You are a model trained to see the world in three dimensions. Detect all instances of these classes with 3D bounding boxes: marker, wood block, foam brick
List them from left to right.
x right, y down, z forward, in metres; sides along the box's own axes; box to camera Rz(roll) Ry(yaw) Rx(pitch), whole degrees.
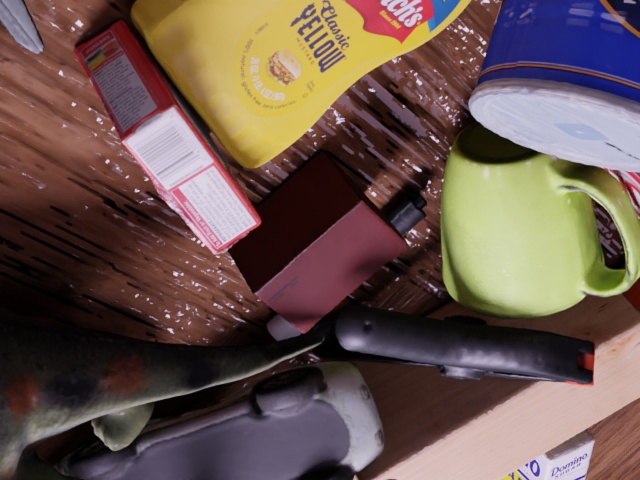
[{"bbox_3d":[-0.004,0.001,0.580,0.078,0.051,0.053,-40,136,7],"label":"foam brick"},{"bbox_3d":[0.017,0.017,0.631,0.121,0.020,0.020,-44,137,10],"label":"marker"},{"bbox_3d":[0.105,0.099,0.710,0.206,0.090,0.091,-29,138,-7],"label":"wood block"}]

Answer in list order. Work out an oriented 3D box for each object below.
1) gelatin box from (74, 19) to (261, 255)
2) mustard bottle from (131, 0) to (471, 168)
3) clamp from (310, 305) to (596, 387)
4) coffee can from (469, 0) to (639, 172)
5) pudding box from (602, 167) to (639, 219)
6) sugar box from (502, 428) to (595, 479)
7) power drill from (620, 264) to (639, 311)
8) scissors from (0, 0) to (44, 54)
[{"bbox_3d":[-0.068,-0.045,0.481,0.030,0.073,0.089,-34,139,0],"label":"gelatin box"},{"bbox_3d":[0.018,-0.120,0.477,0.191,0.058,0.096,-36,133,1],"label":"mustard bottle"},{"bbox_3d":[0.078,0.061,0.611,0.171,0.039,0.120,4,176,2],"label":"clamp"},{"bbox_3d":[0.136,-0.113,0.482,0.102,0.103,0.140,22,83,-43],"label":"coffee can"},{"bbox_3d":[0.161,-0.059,0.582,0.039,0.114,0.090,-33,137,0],"label":"pudding box"},{"bbox_3d":[0.155,0.178,0.811,0.048,0.093,0.176,-21,136,-15],"label":"sugar box"},{"bbox_3d":[0.286,0.064,0.816,0.187,0.057,0.185,10,122,-38],"label":"power drill"},{"bbox_3d":[-0.162,-0.143,0.333,0.096,0.016,0.202,-15,117,-6],"label":"scissors"}]
